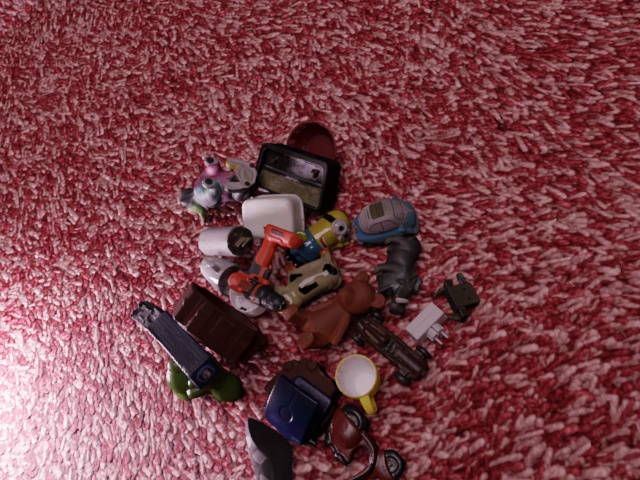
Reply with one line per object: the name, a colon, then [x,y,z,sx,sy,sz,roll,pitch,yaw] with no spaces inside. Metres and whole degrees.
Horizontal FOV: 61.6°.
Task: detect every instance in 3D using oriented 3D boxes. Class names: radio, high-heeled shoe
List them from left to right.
high-heeled shoe: [-0.112,0.506,1.138,0.249,0.086,0.145,40,113,49]
radio: [-0.062,-0.170,1.417,0.230,0.073,0.131,22,108,27]

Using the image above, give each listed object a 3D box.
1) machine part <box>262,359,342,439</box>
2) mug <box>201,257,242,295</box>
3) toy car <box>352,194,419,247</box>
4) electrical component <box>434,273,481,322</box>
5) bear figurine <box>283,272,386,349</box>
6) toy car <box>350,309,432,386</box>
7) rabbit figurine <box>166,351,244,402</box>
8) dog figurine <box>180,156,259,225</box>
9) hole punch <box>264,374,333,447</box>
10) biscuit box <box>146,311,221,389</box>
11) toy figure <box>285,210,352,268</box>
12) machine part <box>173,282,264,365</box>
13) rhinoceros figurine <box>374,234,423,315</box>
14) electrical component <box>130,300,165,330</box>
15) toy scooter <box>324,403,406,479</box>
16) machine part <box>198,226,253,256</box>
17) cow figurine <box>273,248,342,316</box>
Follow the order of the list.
machine part: [-0.040,0.350,1.182,0.179,0.056,0.179,-8,63,16]
mug: [-0.265,0.081,1.379,0.107,0.109,0.081,22,78,42]
toy car: [0.152,-0.053,1.294,0.162,0.102,0.109,-14,59,11]
electrical component: [0.302,0.128,1.182,0.078,0.045,0.102,-16,58,-21]
bear figurine: [0.037,0.154,1.198,0.196,0.131,0.120,-43,52,17]
toy car: [0.150,0.230,1.179,0.202,0.053,0.089,39,84,30]
rabbit figurine: [-0.256,0.312,1.240,0.170,0.159,0.121,17,60,11]
dog figurine: [-0.277,-0.126,1.461,0.191,0.219,0.108,4,62,-21]
hole punch: [-0.052,0.348,1.107,0.142,0.092,0.116,29,83,25]
biscuit box: [-0.301,0.237,1.176,0.063,0.059,0.203,-41,46,-18]
toy figure: [-0.005,-0.006,1.340,0.180,0.082,0.089,-33,58,5]
machine part: [-0.236,0.191,1.232,0.087,0.201,0.201,-54,15,-4]
rhinoceros figurine: [0.183,0.079,1.237,0.112,0.073,0.190,11,66,13]
electrical component: [-0.389,0.213,1.345,0.134,0.114,0.058,27,80,29]
toy scooter: [0.070,0.434,1.089,0.135,0.075,0.184,-43,63,-4]
machine part: [-0.244,0.003,1.382,0.243,0.079,0.079,-3,59,53]
cow figurine: [-0.038,0.116,1.290,0.195,0.085,0.127,-26,52,5]
